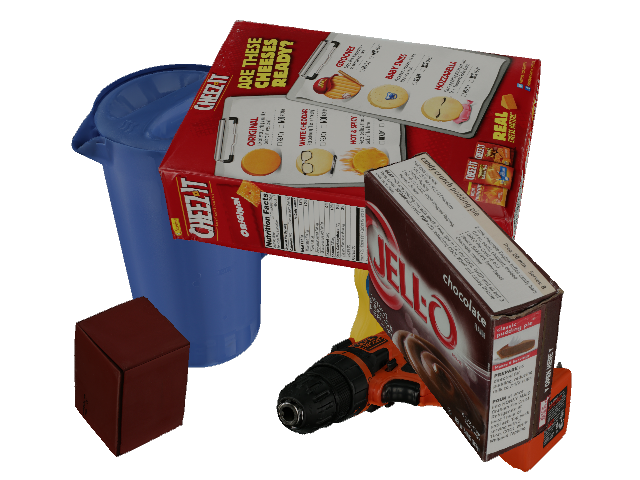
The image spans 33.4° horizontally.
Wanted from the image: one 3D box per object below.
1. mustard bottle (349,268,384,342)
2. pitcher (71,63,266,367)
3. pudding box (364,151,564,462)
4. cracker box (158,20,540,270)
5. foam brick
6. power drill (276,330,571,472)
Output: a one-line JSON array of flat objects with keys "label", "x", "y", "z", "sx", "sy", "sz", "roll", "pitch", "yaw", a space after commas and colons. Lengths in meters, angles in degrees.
[{"label": "mustard bottle", "x": 0.087, "y": 0.054, "z": 1.242, "sx": 0.096, "sy": 0.192, "sz": 0.058, "roll": 0, "pitch": 14, "yaw": -11}, {"label": "pitcher", "x": -0.098, "y": -0.016, "z": 0.890, "sx": 0.149, "sy": 0.243, "sz": 0.144, "roll": 15, "pitch": 41, "yaw": 19}, {"label": "pudding box", "x": 0.060, "y": 0.027, "z": 0.480, "sx": 0.039, "sy": 0.090, "sz": 0.114, "roll": -22, "pitch": 43, "yaw": -18}, {"label": "cracker box", "x": 0.025, "y": -0.059, "z": 0.691, "sx": 0.214, "sy": 0.072, "sz": 0.164, "roll": 9, "pitch": 46, "yaw": 11}, {"label": "foam brick", "x": -0.119, "y": 0.085, "z": 0.670, "sx": 0.051, "sy": 0.078, "sz": 0.053, "roll": -23, "pitch": 49, "yaw": -35}, {"label": "power drill", "x": 0.082, "y": 0.119, "z": 0.809, "sx": 0.188, "sy": 0.057, "sz": 0.184, "roll": 11, "pitch": 18, "yaw": 30}]
